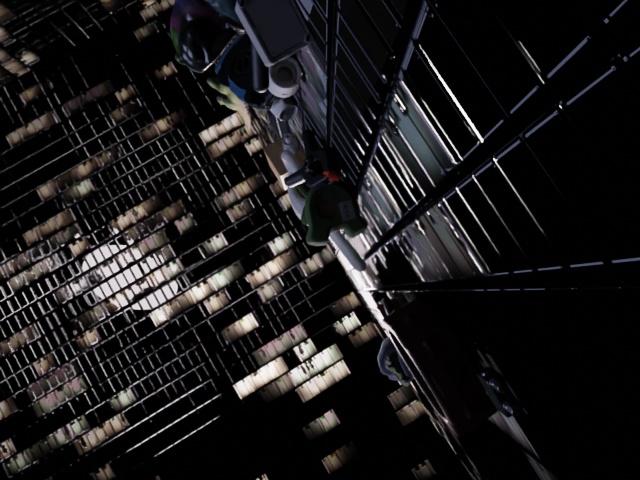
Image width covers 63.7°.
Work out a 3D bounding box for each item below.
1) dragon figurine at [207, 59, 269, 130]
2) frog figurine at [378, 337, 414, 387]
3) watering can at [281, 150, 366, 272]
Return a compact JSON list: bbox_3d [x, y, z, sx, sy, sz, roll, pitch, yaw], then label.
[{"bbox_3d":[-0.256,-0.470,1.745,0.247,0.123,0.402,47,172,35],"label":"dragon figurine"},{"bbox_3d":[0.212,0.297,1.351,0.160,0.123,0.137,-24,-64,-84],"label":"frog figurine"},{"bbox_3d":[0.004,-0.063,1.252,0.350,0.104,0.222,58,178,9],"label":"watering can"}]
